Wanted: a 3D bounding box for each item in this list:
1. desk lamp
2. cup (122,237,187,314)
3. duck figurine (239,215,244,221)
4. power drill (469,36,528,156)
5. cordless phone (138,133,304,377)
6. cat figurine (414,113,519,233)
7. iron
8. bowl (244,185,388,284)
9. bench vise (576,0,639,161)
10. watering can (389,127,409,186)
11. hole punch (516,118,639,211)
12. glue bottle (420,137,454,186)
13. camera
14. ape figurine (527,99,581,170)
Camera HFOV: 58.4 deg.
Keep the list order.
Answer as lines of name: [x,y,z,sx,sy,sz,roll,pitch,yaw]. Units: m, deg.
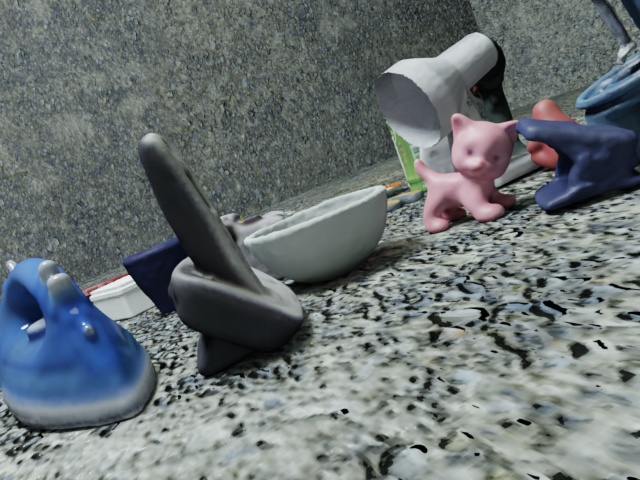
desk lamp: [0.202,-0.173,0.811,0.203,0.213,0.117,-24,8,-21]
cup: [-0.204,0.048,0.807,0.118,0.095,0.091,-24,8,-22]
duck figurine: [-0.160,-0.008,1.124,0.077,0.086,0.104,-22,8,-6]
power drill: [0.300,-0.230,0.967,0.075,0.208,0.230,-19,8,14]
cordless phone: [-0.087,0.000,0.472,0.094,0.185,0.147,-22,8,-7]
cat figurine: [0.160,-0.080,0.627,0.127,0.118,0.067,-14,10,41]
iron: [-0.228,0.074,0.504,0.119,0.141,0.257,-27,9,-36]
bowl: [0.006,0.002,0.632,0.167,0.075,0.167,-21,7,3]
bench vise: [0.351,-0.205,0.602,0.207,0.220,0.121,-23,8,-12]
watering can: [0.203,-0.215,1.184,0.101,0.194,0.172,-22,8,-9]
hole punch: [0.246,-0.087,0.547,0.101,0.091,0.109,-19,8,18]
glue bottle: [0.183,-0.155,0.893,0.078,0.173,0.037,-19,8,15]
camera: [-0.097,0.007,0.783,0.143,0.101,0.137,-20,8,5]
ape figurine: [0.311,-0.143,0.761,0.077,0.092,0.076,-18,8,19]
